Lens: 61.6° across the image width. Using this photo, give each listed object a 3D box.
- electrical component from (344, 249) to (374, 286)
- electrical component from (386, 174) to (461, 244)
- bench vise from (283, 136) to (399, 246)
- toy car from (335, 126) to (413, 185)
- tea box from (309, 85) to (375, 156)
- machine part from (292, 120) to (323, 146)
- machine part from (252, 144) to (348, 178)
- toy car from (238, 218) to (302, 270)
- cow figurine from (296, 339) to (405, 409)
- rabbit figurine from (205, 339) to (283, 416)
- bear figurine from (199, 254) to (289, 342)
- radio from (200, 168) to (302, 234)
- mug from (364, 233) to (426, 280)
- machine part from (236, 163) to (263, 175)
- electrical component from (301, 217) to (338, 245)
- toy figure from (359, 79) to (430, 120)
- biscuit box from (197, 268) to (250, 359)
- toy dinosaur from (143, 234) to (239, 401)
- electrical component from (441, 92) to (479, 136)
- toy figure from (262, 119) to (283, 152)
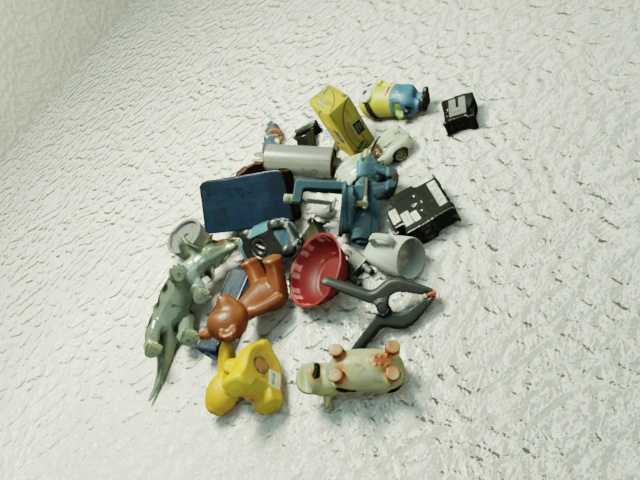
[{"bbox_3d":[0.070,0.056,1.117,0.063,0.021,0.094,-46,45,-3],"label":"electrical component"},{"bbox_3d":[0.201,-0.054,1.086,0.134,0.058,0.115,-29,44,13],"label":"electrical component"},{"bbox_3d":[0.044,-0.102,1.152,0.241,0.129,0.223,5,83,3],"label":"bench vise"},{"bbox_3d":[0.121,-0.184,1.241,0.202,0.056,0.074,-35,45,6],"label":"toy car"},{"bbox_3d":[0.057,-0.274,1.273,0.068,0.169,0.098,-42,43,-2],"label":"tea box"},{"bbox_3d":[-0.032,-0.263,1.420,0.084,0.039,0.139,-19,47,15],"label":"machine part"},{"bbox_3d":[-0.048,-0.192,1.309,0.243,0.079,0.079,6,58,11],"label":"machine part"},{"bbox_3d":[-0.100,0.001,1.208,0.162,0.109,0.103,-30,2,36],"label":"toy car"},{"bbox_3d":[0.052,0.235,0.939,0.195,0.127,0.085,-8,53,12],"label":"cow figurine"},{"bbox_3d":[-0.167,0.272,1.055,0.173,0.121,0.162,-42,38,27],"label":"rabbit figurine"},{"bbox_3d":[-0.161,0.122,1.102,0.196,0.131,0.120,-24,10,-40],"label":"bear figurine"},{"bbox_3d":[-0.169,-0.093,1.287,0.230,0.073,0.131,-8,97,16],"label":"radio"},{"bbox_3d":[0.132,0.025,1.045,0.107,0.109,0.081,5,64,52],"label":"mug"},{"bbox_3d":[-0.165,-0.129,1.396,0.179,0.056,0.179,-18,50,23],"label":"machine part"},{"bbox_3d":[-0.003,-0.004,1.201,0.078,0.045,0.102,-59,36,23],"label":"electrical component"},{"bbox_3d":[0.176,-0.333,1.302,0.180,0.089,0.082,12,36,29],"label":"toy figure"},{"bbox_3d":[-0.198,0.165,1.190,0.063,0.059,0.202,2,59,34],"label":"biscuit box"},{"bbox_3d":[-0.330,0.151,1.249,0.404,0.131,0.192,-62,16,4],"label":"toy dinosaur"},{"bbox_3d":[0.314,-0.295,1.200,0.075,0.047,0.119,-9,55,28],"label":"electrical component"},{"bbox_3d":[-0.131,-0.270,1.481,0.064,0.057,0.154,-16,45,18],"label":"toy figure"}]
